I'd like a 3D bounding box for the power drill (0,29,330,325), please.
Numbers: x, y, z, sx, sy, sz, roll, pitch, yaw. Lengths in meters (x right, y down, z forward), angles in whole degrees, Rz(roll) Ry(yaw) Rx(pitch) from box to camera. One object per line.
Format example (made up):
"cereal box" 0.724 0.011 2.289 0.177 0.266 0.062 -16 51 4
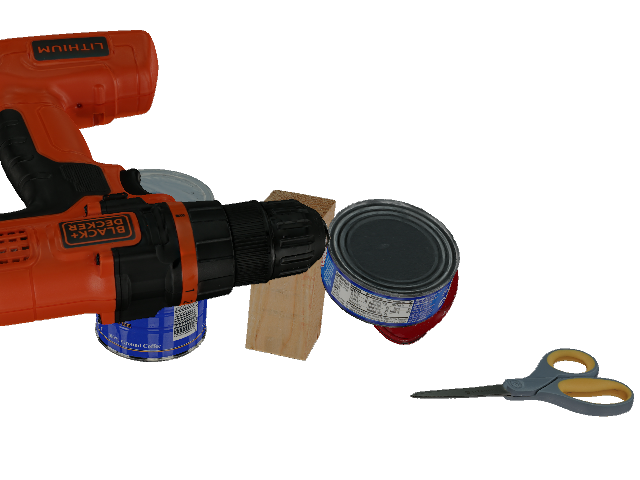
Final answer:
"power drill" -0.105 -0.039 0.570 0.184 0.057 0.188 -7 45 -19

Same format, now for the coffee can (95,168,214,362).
"coffee can" -0.149 0.021 0.948 0.102 0.140 0.103 5 31 -3

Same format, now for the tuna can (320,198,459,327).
"tuna can" 0.044 0.014 0.684 0.086 0.034 0.086 6 44 -6

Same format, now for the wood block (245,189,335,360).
"wood block" -0.042 0.046 1.463 0.090 0.206 0.090 11 22 10

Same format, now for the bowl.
"bowl" 0.112 0.039 1.238 0.055 0.162 0.161 -9 -6 40

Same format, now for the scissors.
"scissors" 0.174 0.120 0.940 0.201 0.016 0.096 7 27 -5
